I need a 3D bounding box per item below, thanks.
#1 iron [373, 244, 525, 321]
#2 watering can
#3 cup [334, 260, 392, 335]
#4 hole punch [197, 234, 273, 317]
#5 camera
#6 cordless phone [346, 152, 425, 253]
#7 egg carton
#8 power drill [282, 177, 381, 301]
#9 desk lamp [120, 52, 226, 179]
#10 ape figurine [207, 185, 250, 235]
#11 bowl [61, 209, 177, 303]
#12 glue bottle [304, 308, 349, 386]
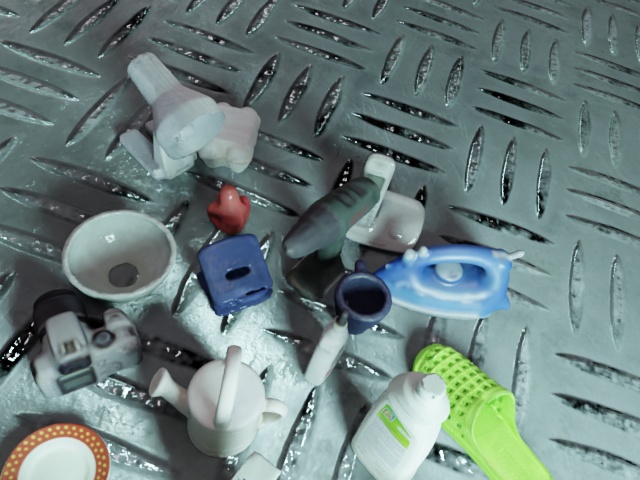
[{"bbox_3d":[0.210,0.051,0.973,0.258,0.141,0.118,4,53,-10],"label":"iron"},{"bbox_3d":[-0.130,0.207,0.745,0.173,0.194,0.100,-7,56,-17],"label":"watering can"},{"bbox_3d":[0.060,0.101,0.931,0.092,0.095,0.117,4,53,-10],"label":"cup"},{"bbox_3d":[-0.134,0.055,0.922,0.109,0.091,0.101,-19,60,-25],"label":"hole punch"},{"bbox_3d":[-0.342,0.128,0.813,0.143,0.101,0.136,-20,61,-25],"label":"camera"},{"bbox_3d":[0.122,-0.068,1.013,0.147,0.185,0.094,13,52,-3],"label":"cordless phone"},{"bbox_3d":[-0.176,-0.203,1.117,0.107,0.069,0.150,10,53,-6],"label":"egg carton"},{"bbox_3d":[0.008,0.003,0.919,0.075,0.208,0.230,35,54,14],"label":"power drill"},{"bbox_3d":[-0.269,-0.206,1.006,0.203,0.213,0.118,42,56,18],"label":"desk lamp"},{"bbox_3d":[-0.158,-0.060,1.001,0.078,0.092,0.076,-2,54,-14],"label":"ape figurine"},{"bbox_3d":[-0.312,0.037,0.904,0.167,0.075,0.167,6,53,-8],"label":"bowl"},{"bbox_3d":[0.018,0.148,0.836,0.037,0.173,0.078,30,53,10],"label":"glue bottle"}]
